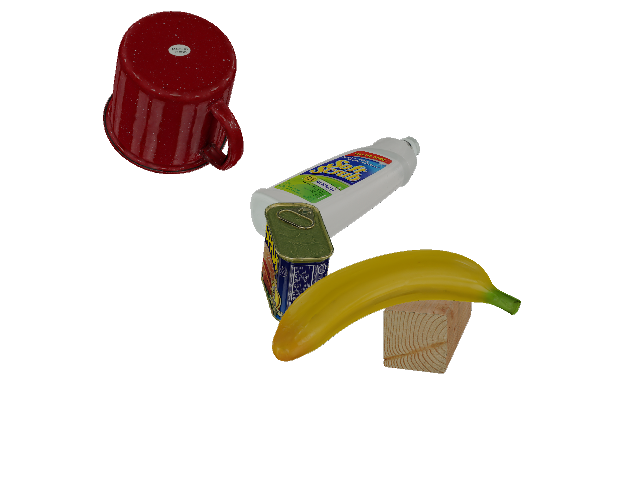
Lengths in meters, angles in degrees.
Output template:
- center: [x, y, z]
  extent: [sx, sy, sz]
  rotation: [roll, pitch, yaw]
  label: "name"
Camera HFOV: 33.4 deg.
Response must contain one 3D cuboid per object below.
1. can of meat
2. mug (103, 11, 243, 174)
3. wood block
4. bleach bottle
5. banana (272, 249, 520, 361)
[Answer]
- center: [-0.026, 0.023, 1.067]
  extent: [0.057, 0.084, 0.102]
  rotation: [-2, 34, -13]
  label: "can of meat"
- center: [-0.097, -0.099, 0.756]
  extent: [0.093, 0.117, 0.082]
  rotation: [-34, -17, -29]
  label: "mug"
- center: [0.160, 0.107, 1.559]
  extent: [0.091, 0.090, 0.205]
  rotation: [5, 20, 16]
  label: "wood block"
- center: [0.033, -0.074, 1.355]
  extent: [0.103, 0.068, 0.250]
  rotation: [25, 43, 34]
  label: "bleach bottle"
- center: [0.046, 0.039, 0.750]
  extent: [0.197, 0.037, 0.070]
  rotation: [-11, 33, -26]
  label: "banana"
